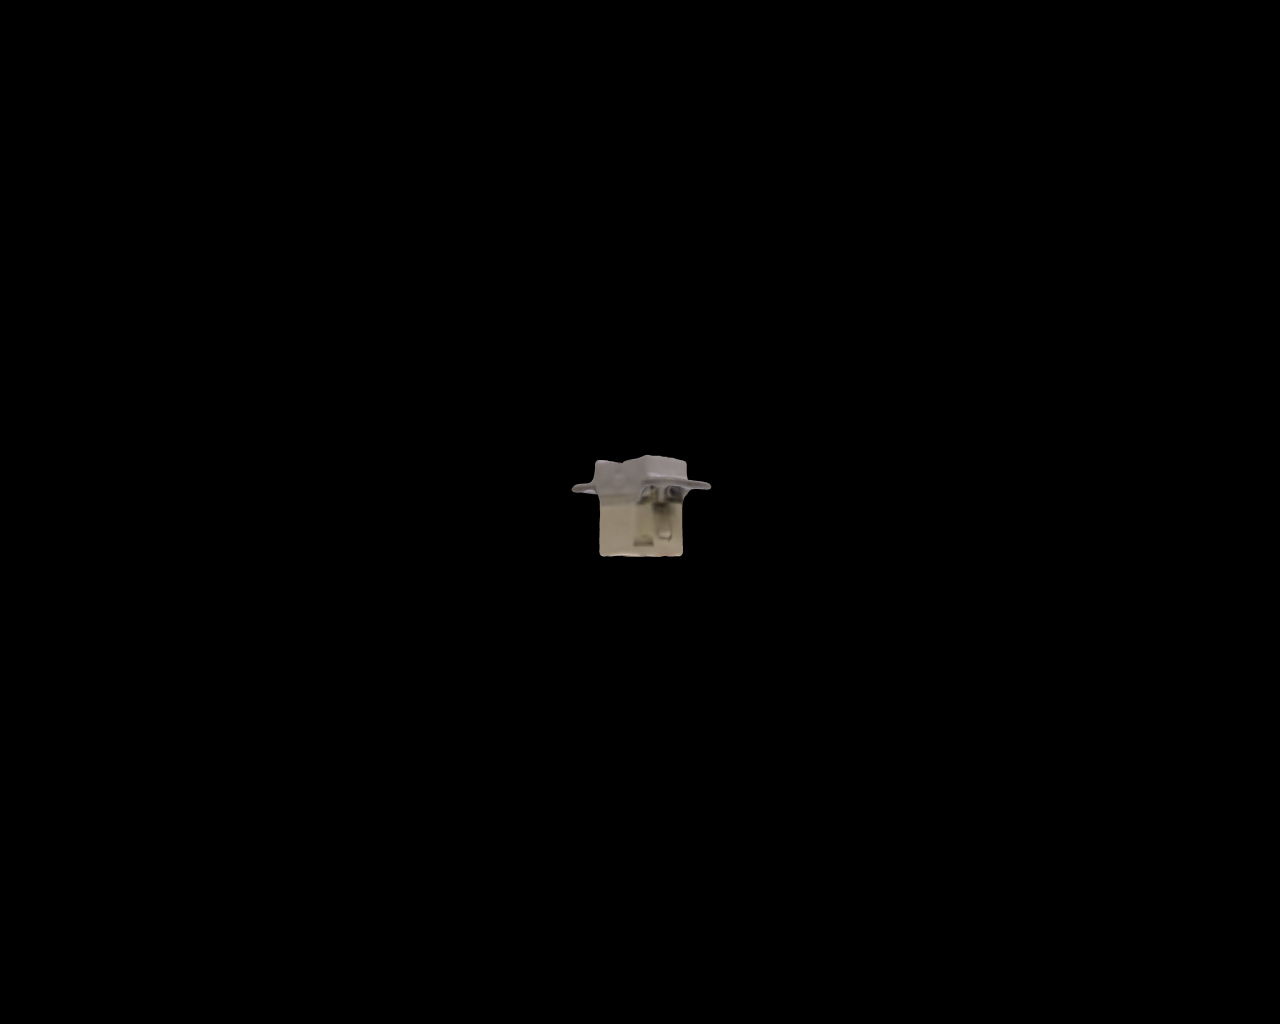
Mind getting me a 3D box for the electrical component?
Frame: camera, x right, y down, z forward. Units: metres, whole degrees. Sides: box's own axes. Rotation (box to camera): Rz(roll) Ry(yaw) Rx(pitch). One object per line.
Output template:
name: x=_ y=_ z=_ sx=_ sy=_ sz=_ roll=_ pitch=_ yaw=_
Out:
electrical component: x=0.001 y=-0.003 z=0.650 sx=0.081 sy=0.063 sz=0.042 roll=-4 pitch=-6 yaw=43
